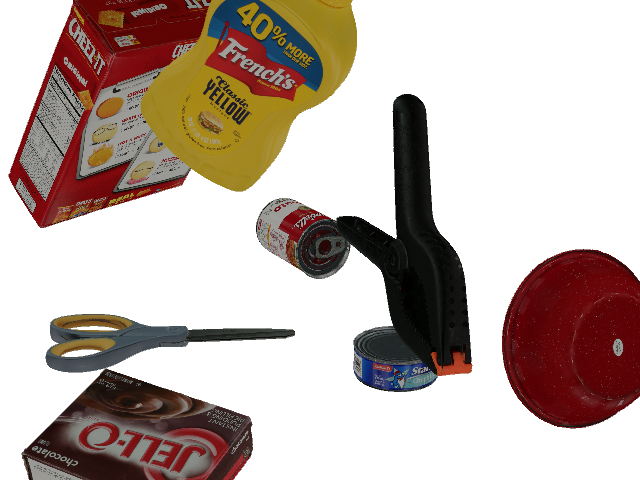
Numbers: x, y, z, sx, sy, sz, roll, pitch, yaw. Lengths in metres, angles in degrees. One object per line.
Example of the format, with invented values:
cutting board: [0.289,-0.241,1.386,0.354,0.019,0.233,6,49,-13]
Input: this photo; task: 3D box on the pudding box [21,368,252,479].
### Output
pudding box: [-0.111,0.133,0.661,0.114,0.039,0.089,13,33,21]

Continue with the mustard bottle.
mustard bottle: [-0.033,-0.119,0.678,0.192,0.096,0.058,-45,6,38]

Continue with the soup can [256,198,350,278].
soup can: [-0.021,-0.004,1.200,0.068,0.068,0.102,0,16,-31]

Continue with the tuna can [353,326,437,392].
tuna can: [0.075,0.117,1.053,0.086,0.034,0.086,0,19,0]

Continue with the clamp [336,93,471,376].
clamp: [0.071,0.004,0.815,0.036,0.210,0.165,-3,-42,-22]

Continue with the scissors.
scissors: [-0.129,0.084,0.851,0.202,0.016,0.096,4,21,14]

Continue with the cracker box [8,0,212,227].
cracker box: [-0.160,-0.118,0.914,0.163,0.072,0.214,-21,-24,-43]

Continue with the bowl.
bowl: [0.242,0.089,0.931,0.161,0.162,0.055,0,3,-21]
